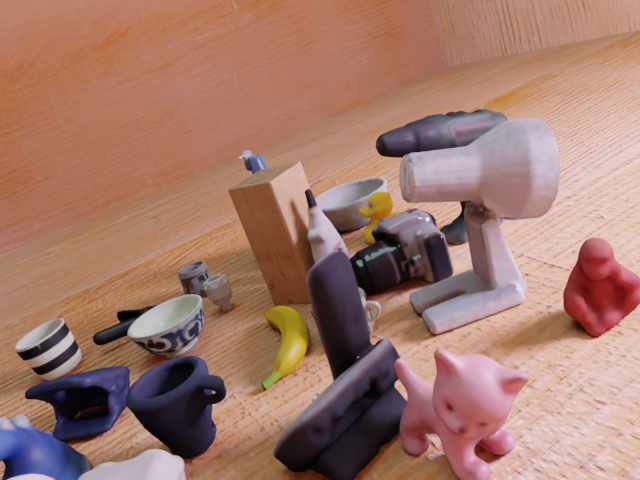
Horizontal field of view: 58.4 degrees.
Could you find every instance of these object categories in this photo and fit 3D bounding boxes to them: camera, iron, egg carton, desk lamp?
[{"bbox_3d":[0.106,0.015,0.854,0.137,0.101,0.143,-24,19,-11],"label":"camera"},{"bbox_3d":[-0.309,0.249,0.545,0.118,0.142,0.258,-17,18,8],"label":"iron"},{"bbox_3d":[-0.180,0.256,0.508,0.107,0.069,0.150,-18,18,6],"label":"egg carton"},{"bbox_3d":[0.190,-0.024,0.696,0.203,0.214,0.117,-21,18,-3],"label":"desk lamp"}]

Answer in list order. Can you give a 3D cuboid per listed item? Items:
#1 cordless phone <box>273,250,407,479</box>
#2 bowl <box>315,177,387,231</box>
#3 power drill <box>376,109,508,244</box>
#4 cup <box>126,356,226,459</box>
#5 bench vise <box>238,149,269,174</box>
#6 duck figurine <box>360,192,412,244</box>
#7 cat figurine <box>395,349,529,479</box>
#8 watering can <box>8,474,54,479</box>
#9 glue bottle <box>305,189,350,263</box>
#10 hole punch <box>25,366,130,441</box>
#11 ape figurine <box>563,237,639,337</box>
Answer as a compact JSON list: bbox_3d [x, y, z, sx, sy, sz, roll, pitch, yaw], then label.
[{"bbox_3d":[0.003,0.114,0.538,0.093,0.185,0.148,-2,26,44],"label":"cordless phone"},{"bbox_3d":[0.066,-0.064,1.166,0.167,0.075,0.167,-18,18,6],"label":"bowl"},{"bbox_3d":[0.213,-0.107,0.919,0.230,0.209,0.075,-26,19,-17],"label":"power drill"},{"bbox_3d":[-0.140,0.187,0.624,0.117,0.095,0.092,-11,20,26],"label":"cup"},{"bbox_3d":[-0.076,-0.076,1.113,0.206,0.220,0.122,0,27,46],"label":"bench vise"},{"bbox_3d":[0.121,-0.048,1.043,0.104,0.086,0.077,-15,19,14],"label":"duck figurine"},{"bbox_3d":[0.112,0.133,0.480,0.067,0.118,0.127,-31,21,-31],"label":"cat figurine"},{"bbox_3d":[-0.145,0.227,0.352,0.173,0.194,0.100,-23,19,-10],"label":"watering can"},{"bbox_3d":[0.008,0.003,0.874,0.037,0.173,0.078,-12,20,24],"label":"glue bottle"},{"bbox_3d":[-0.318,0.203,0.769,0.108,0.091,0.101,-15,19,15],"label":"hole punch"},{"bbox_3d":[0.291,0.042,0.599,0.077,0.092,0.076,-12,20,23],"label":"ape figurine"}]
